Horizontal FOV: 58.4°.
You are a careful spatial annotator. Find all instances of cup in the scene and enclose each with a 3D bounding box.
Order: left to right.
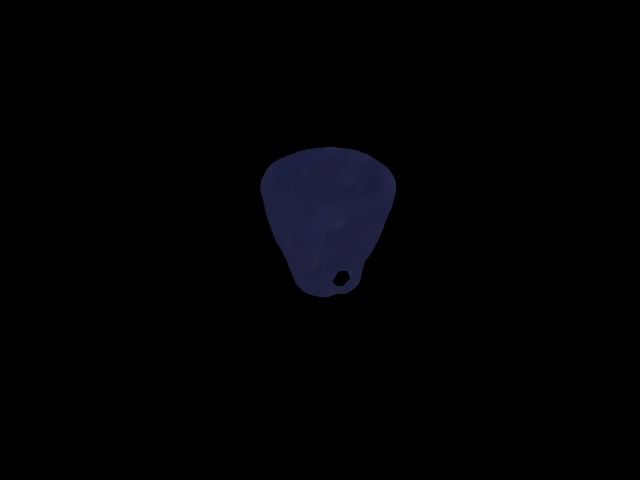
[{"bbox_3d":[0.004,0.001,0.400,0.091,0.095,0.118,6,36,8],"label":"cup"}]
